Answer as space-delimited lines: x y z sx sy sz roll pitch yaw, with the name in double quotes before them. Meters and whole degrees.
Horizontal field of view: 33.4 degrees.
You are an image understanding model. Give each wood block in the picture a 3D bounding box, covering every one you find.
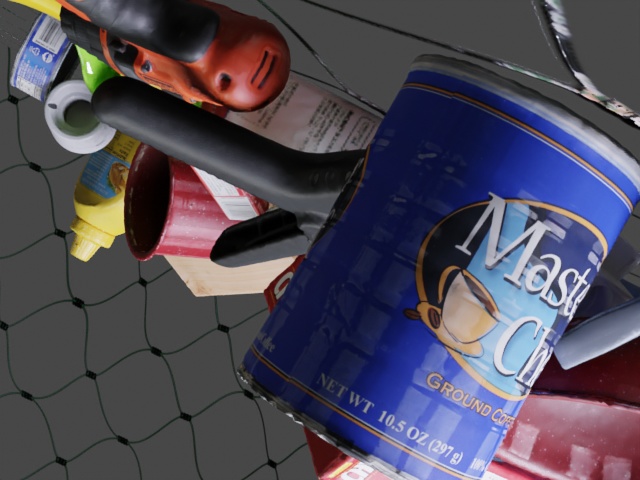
"wood block" -0.056 -0.015 0.922 0.090 0.090 0.207 53 151 -18

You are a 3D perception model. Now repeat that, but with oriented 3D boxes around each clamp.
"clamp" 0.005 -0.012 0.531 0.210 0.036 0.164 13 157 18

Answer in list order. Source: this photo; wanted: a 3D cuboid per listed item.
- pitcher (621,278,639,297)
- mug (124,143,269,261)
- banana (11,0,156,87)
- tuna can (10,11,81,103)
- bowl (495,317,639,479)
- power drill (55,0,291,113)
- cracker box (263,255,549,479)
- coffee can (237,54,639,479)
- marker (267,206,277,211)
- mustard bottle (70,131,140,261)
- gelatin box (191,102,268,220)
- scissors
"pitcher" 0.237 0.119 0.600 0.148 0.145 0.243 -3 -164 -35
"mug" -0.096 -0.023 0.793 0.081 0.093 0.117 6 152 -30
"banana" -0.170 -0.144 0.648 0.197 0.070 0.037 15 -174 -6
"tuna can" -0.215 -0.155 0.865 0.033 0.086 0.086 29 179 -7
"bowl" 0.147 0.079 0.506 0.162 0.055 0.162 15 158 6
"power drill" -0.125 -0.130 0.513 0.185 0.057 0.187 23 178 45
"cracker box" 0.072 0.109 0.723 0.213 0.072 0.164 29 -153 -36
"coffee can" 0.047 0.015 0.412 0.103 0.140 0.103 30 179 1
"marker" -0.005 0.001 0.787 0.020 0.020 0.121 29 179 31
"mustard bottle" -0.175 -0.068 0.980 0.096 0.191 0.058 29 179 45
"gelatin box" -0.054 -0.064 0.714 0.030 0.073 0.089 4 157 16
"scissors" 0.124 0.019 0.369 0.016 0.096 0.201 64 -170 12
